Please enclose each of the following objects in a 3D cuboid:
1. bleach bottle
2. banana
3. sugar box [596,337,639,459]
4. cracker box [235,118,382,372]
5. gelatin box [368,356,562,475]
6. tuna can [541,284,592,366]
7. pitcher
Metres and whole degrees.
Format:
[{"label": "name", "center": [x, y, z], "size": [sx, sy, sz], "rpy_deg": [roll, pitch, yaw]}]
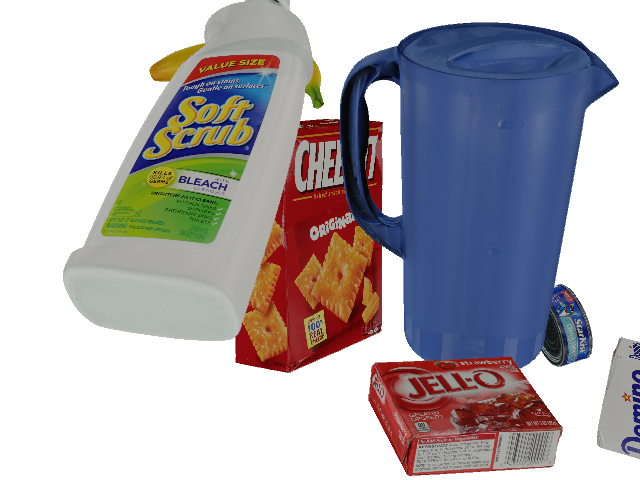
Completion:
[{"label": "bleach bottle", "center": [-0.067, -0.063, 0.649], "size": [0.102, 0.250, 0.068], "rpy_deg": [6, -35, 11]}, {"label": "banana", "center": [-0.080, -0.182, 1.111], "size": [0.198, 0.037, 0.069], "rpy_deg": [10, 44, 19]}, {"label": "sugar box", "center": [0.323, 0.149, 0.879], "size": [0.176, 0.093, 0.048], "rpy_deg": [12, 24, 20]}, {"label": "cracker box", "center": [-0.007, -0.002, 0.991], "size": [0.072, 0.214, 0.163], "rpy_deg": [7, 12, 34]}, {"label": "gelatin box", "center": [0.079, 0.096, 0.597], "size": [0.089, 0.030, 0.073], "rpy_deg": [0, 26, -14]}, {"label": "tuna can", "center": [0.260, 0.093, 1.164], "size": [0.033, 0.086, 0.086], "rpy_deg": [-17, 3, -10]}, {"label": "pitcher", "center": [0.108, -0.029, 0.775], "size": [0.144, 0.243, 0.149], "rpy_deg": [-19, 33, -34]}]
